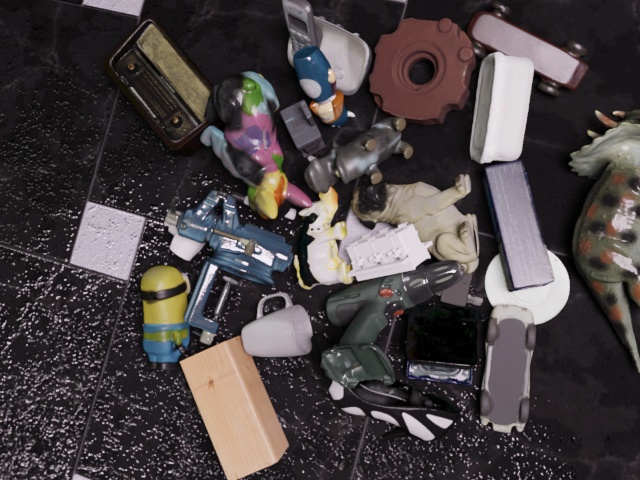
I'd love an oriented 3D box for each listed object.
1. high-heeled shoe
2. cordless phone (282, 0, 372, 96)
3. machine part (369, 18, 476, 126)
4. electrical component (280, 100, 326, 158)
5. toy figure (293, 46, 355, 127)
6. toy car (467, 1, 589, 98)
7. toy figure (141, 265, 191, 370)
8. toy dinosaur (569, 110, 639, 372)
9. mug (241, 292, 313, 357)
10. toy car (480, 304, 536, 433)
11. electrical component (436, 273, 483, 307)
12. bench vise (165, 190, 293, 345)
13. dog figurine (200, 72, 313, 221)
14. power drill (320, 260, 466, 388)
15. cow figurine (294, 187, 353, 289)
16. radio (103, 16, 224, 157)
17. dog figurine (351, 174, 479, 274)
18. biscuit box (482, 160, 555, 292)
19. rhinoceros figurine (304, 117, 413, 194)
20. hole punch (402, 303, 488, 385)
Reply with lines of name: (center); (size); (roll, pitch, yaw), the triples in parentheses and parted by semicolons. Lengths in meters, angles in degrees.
high-heeled shoe: (0.103, 0.226, 0.854); (0.145, 0.086, 0.248); (-34, 99, 24)
cordless phone: (0.011, -0.323, 0.865); (0.147, 0.184, 0.088); (30, 87, 10)
machine part: (0.167, -0.276, 0.885); (0.180, 0.056, 0.179); (1, 94, 21)
electrical component: (-0.029, -0.188, 0.895); (0.048, 0.119, 0.075); (-26, 85, 6)
toy figure: (0.004, -0.243, 0.886); (0.058, 0.154, 0.064); (-38, 42, -8)
toy car: (0.336, -0.309, 0.879); (0.202, 0.053, 0.089); (30, 107, 9)
toy figure: (-0.266, 0.134, 0.926); (0.082, 0.089, 0.180); (1, 84, 2)
toy dinosaur: (0.455, -0.015, 0.815); (0.192, 0.131, 0.404); (16, 93, 22)
mug: (-0.079, 0.148, 0.901); (0.107, 0.081, 0.109); (-16, 90, 17)
toy car: (0.297, 0.203, 0.850); (0.074, 0.056, 0.201); (5, 91, 15)
electrical component: (0.225, 0.075, 0.887); (0.094, 0.021, 0.063); (15, 88, 10)
bench vise: (-0.169, 0.047, 0.884); (0.223, 0.129, 0.240); (23, 79, -20)
dog figurine: (-0.094, -0.137, 0.870); (0.108, 0.191, 0.219); (-20, 62, -34)
power drill: (0.096, 0.116, 0.804); (0.232, 0.207, 0.085); (-17, 121, 32)
cow figurine: (-0.002, -0.004, 0.907); (0.098, 0.068, 0.167); (-9, 84, 14)
radio: (-0.270, -0.268, 0.960); (0.131, 0.073, 0.229); (-41, 81, 4)
dog figurine: (0.154, -0.021, 0.877); (0.191, 0.121, 0.172); (-10, 82, 22)
biscuit box: (0.309, -0.023, 0.849); (0.063, 0.059, 0.202); (-11, 77, 9)
rhinoceros figurine: (0.060, -0.139, 0.869); (0.190, 0.112, 0.073); (-34, 125, -20)
hole punch: (0.194, 0.168, 0.861); (0.142, 0.092, 0.116); (2, 50, 15)
